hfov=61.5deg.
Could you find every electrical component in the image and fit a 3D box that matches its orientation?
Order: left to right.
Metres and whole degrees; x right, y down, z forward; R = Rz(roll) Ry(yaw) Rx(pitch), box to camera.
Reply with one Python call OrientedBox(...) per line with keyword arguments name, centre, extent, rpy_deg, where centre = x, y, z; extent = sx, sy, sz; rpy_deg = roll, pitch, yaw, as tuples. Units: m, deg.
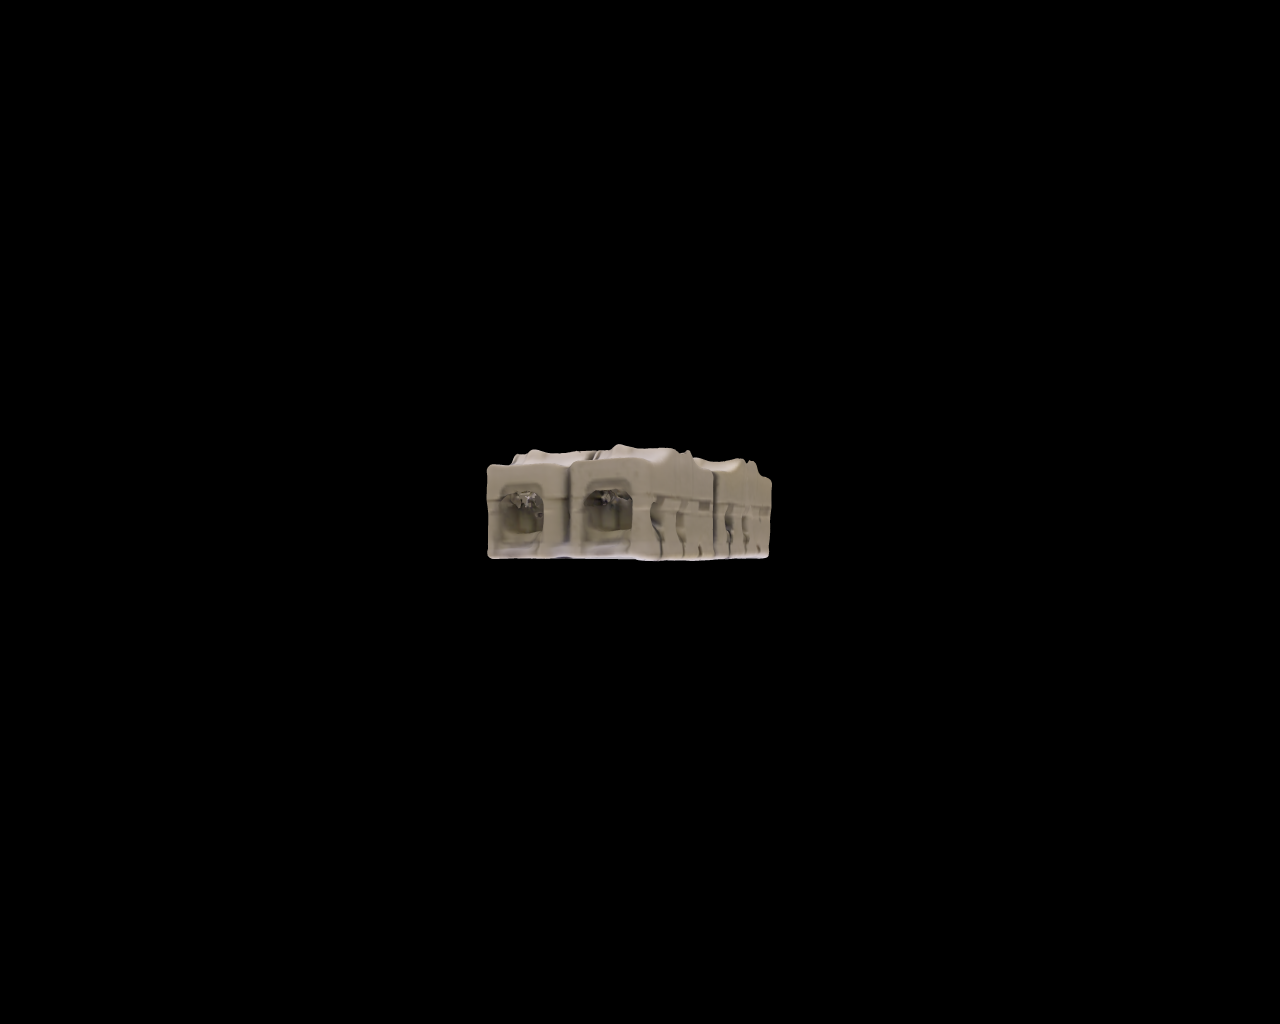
OrientedBox(name="electrical component", centre=(0.001, -0.003, 0.650), extent=(0.105, 0.060, 0.186), rpy_deg=(-1, -2, 28))
